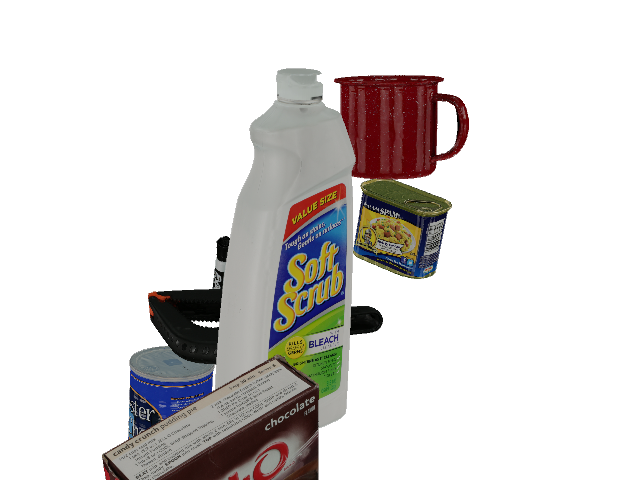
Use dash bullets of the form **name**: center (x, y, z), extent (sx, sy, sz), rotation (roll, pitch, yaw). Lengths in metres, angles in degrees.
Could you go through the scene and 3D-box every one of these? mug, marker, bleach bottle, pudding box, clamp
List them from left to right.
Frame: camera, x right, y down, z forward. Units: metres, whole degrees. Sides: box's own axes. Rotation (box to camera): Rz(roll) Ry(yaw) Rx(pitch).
- **pudding box**: center (-0.052, 0.122, 0.547), extent (0.113, 0.090, 0.039), rotation (-29, 46, -33)
- **marker**: center (-0.112, 0.043, 1.207), extent (0.020, 0.121, 0.020), rotation (6, 40, -5)
- **clamp**: center (-0.059, 0.081, 0.954), extent (0.210, 0.036, 0.164), rotation (20, 36, 29)
- **bleach bottle**: center (-0.025, 0.009, 0.737), extent (0.102, 0.251, 0.068), rotation (-10, 21, -35)
- **mug**: center (0.069, -0.096, 0.903), extent (0.117, 0.081, 0.093), rotation (4, 13, 24)

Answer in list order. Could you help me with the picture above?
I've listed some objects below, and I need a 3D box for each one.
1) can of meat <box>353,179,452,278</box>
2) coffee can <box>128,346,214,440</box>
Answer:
- **can of meat**: center (0.088, -0.013, 1.186), extent (0.102, 0.084, 0.057), rotation (23, 27, 32)
- **coffee can**: center (-0.185, 0.213, 1.311), extent (0.103, 0.140, 0.103), rotation (4, 15, -1)
